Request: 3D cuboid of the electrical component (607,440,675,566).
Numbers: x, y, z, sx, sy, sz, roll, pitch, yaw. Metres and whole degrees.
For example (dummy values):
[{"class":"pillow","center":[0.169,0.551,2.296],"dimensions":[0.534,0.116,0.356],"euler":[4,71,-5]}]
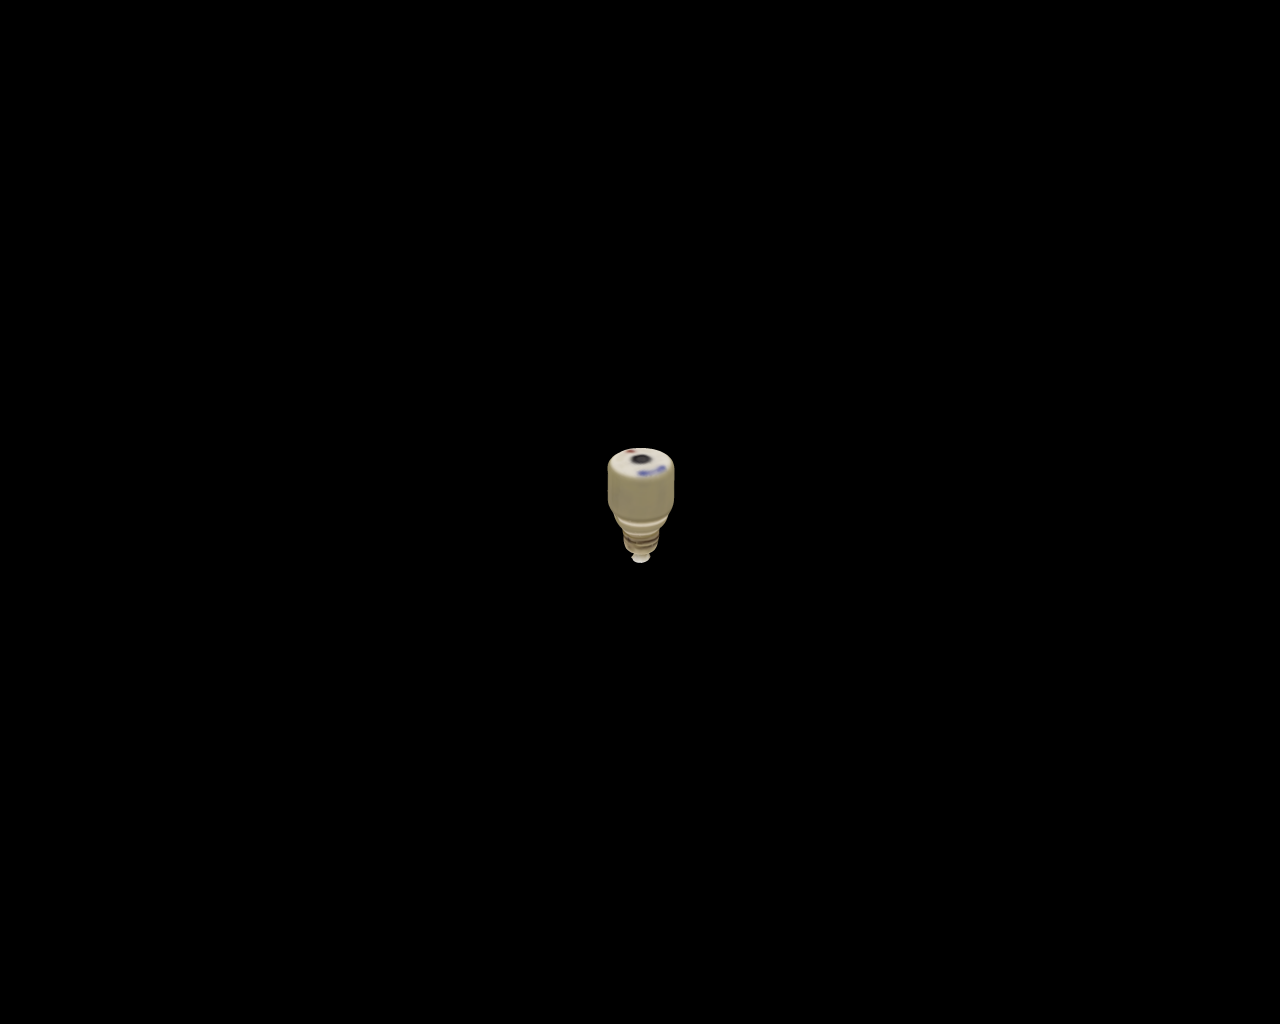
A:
[{"class":"electrical component","center":[0.001,-0.003,0.650],"dimensions":[0.040,0.078,0.040],"euler":[0,31,0]}]
